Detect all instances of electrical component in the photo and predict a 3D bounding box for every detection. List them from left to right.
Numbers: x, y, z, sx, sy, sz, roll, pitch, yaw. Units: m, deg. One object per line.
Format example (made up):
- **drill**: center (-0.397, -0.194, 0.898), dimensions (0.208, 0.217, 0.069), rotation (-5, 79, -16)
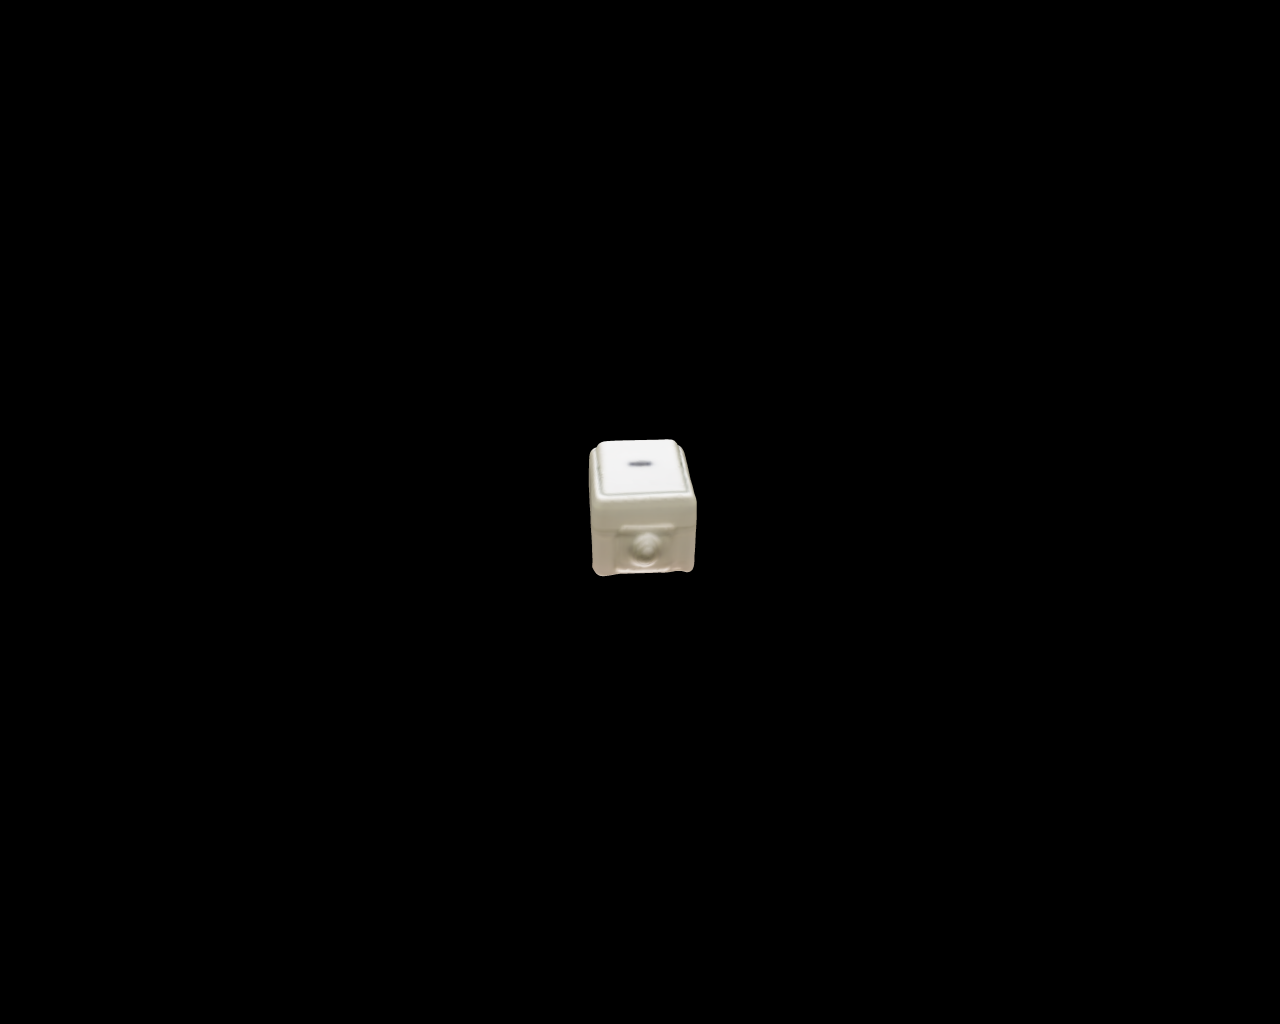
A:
- **electrical component**: center (0.001, -0.003, 0.650), dimensions (0.062, 0.061, 0.096), rotation (-2, 27, -3)
